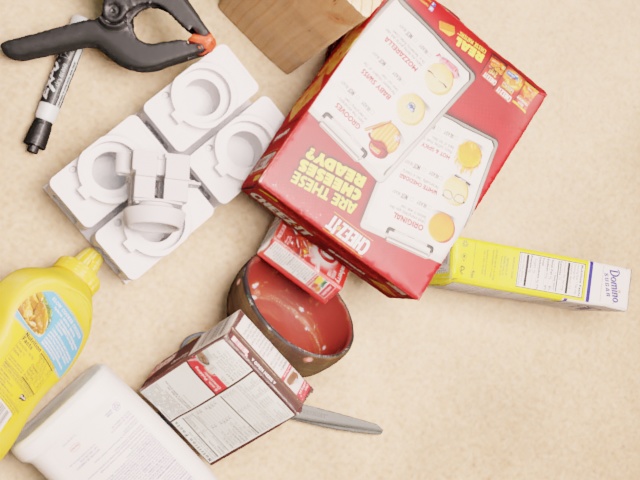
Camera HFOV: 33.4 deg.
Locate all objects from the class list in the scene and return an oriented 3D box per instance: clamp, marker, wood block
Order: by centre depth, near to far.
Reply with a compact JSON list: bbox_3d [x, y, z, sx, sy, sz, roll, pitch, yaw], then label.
[{"bbox_3d":[-0.002,-0.213,0.856,0.090,0.206,0.090,44,76,-11],"label":"wood block"},{"bbox_3d":[-0.171,-0.174,0.858,0.171,0.039,0.120,27,100,3],"label":"clamp"},{"bbox_3d":[-0.217,-0.128,0.882,0.020,0.020,0.121,21,81,-15],"label":"marker"}]

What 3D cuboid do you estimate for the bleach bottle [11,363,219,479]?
[{"bbox_3d":[-0.128,0.222,0.868,0.102,0.068,0.250,-43,102,-14],"label":"bleach bottle"}]

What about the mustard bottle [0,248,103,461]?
[{"bbox_3d":[-0.230,0.079,0.826,0.191,0.058,0.096,-56,140,-32],"label":"mustard bottle"}]

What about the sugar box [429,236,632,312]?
[{"bbox_3d":[0.178,0.031,0.958,0.176,0.093,0.048,8,85,-18],"label":"sugar box"}]

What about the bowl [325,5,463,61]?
[{"bbox_3d":[0.088,-0.150,0.960,0.162,0.055,0.162,1,86,-18],"label":"bowl"}]

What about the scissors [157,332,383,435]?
[{"bbox_3d":[-0.041,0.126,0.924,0.201,0.016,0.096,0,87,-18],"label":"scissors"}]

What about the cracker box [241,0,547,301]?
[{"bbox_3d":[0.062,-0.082,0.879,0.164,0.072,0.213,36,77,-13],"label":"cracker box"}]

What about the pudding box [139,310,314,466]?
[{"bbox_3d":[-0.076,0.120,0.850,0.090,0.114,0.039,48,36,-11],"label":"pudding box"}]

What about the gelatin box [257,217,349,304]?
[{"bbox_3d":[-0.006,0.001,0.911,0.073,0.030,0.089,38,37,-11],"label":"gelatin box"}]
